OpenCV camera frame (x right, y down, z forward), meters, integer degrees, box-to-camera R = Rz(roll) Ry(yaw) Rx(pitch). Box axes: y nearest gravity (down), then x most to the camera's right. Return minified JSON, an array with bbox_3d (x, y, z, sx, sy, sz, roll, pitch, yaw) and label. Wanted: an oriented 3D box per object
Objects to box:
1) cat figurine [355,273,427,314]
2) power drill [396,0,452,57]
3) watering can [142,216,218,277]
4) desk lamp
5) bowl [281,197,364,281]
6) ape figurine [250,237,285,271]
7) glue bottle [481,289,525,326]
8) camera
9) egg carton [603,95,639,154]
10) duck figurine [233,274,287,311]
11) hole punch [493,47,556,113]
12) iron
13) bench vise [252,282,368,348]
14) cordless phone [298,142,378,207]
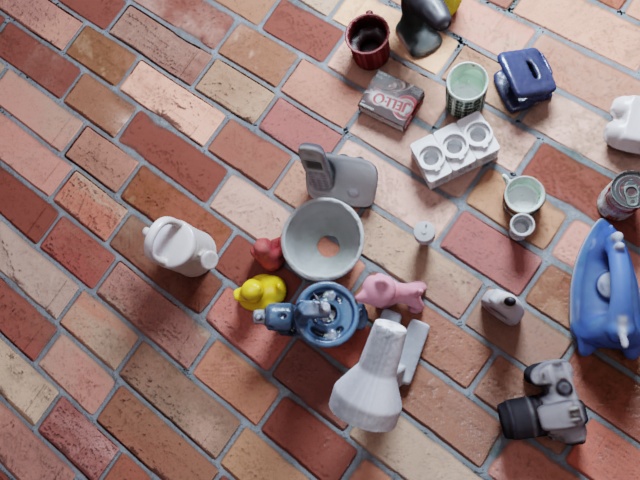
[{"bbox_3d":[0.134,0.097,1.073,0.127,0.118,0.067,3,79,12],"label":"cat figurine"},{"bbox_3d":[0.193,-0.457,1.130,0.075,0.209,0.229,-30,74,5],"label":"power drill"},{"bbox_3d":[-0.280,0.011,1.136,0.172,0.194,0.101,0,78,12],"label":"watering can"},{"bbox_3d":[0.107,0.220,1.002,0.117,0.214,0.203,19,83,15],"label":"desk lamp"},{"bbox_3d":[0.010,0.004,1.140,0.167,0.075,0.167,-2,78,11],"label":"bowl"},{"bbox_3d":[-0.106,0.021,1.152,0.077,0.092,0.076,3,79,12],"label":"ape figurine"},{"bbox_3d":[0.323,0.113,1.001,0.078,0.173,0.037,33,87,16],"label":"glue bottle"},{"bbox_3d":[0.378,0.287,0.991,0.136,0.101,0.143,-13,76,9],"label":"camera"},{"bbox_3d":[0.611,-0.207,1.064,0.150,0.069,0.107,15,82,14],"label":"egg carton"},{"bbox_3d":[-0.123,0.103,1.141,0.104,0.086,0.077,-15,76,9],"label":"duck figurine"},{"bbox_3d":[0.402,-0.323,1.120,0.101,0.091,0.108,-22,75,7],"label":"hole punch"},{"bbox_3d":[0.504,0.073,0.989,0.118,0.141,0.258,1,79,12],"label":"iron"},{"bbox_3d":[-0.025,0.147,1.042,0.207,0.220,0.121,-21,75,7],"label":"bench vise"},{"bbox_3d":[0.034,-0.132,1.106,0.147,0.185,0.094,7,80,13],"label":"cordless phone"}]
